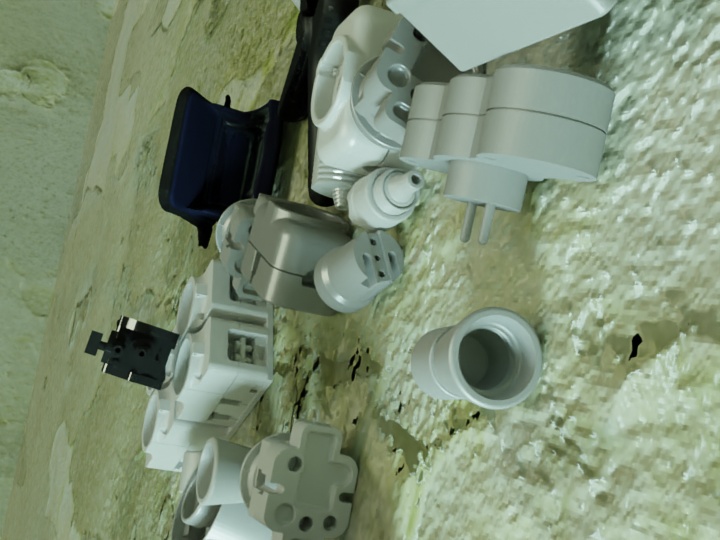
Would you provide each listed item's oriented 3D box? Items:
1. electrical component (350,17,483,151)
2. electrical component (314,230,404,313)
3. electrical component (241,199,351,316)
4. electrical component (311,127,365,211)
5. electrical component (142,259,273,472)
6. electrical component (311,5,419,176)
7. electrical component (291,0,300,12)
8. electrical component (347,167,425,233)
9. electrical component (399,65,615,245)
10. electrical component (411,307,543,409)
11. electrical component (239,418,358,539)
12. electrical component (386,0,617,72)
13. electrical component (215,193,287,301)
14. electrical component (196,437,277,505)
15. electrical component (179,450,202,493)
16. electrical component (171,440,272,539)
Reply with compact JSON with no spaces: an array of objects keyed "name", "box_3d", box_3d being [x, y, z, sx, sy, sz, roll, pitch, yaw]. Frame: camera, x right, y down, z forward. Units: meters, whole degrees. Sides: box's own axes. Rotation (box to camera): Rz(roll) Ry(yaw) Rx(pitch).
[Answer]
[{"name":"electrical component","box_3d":[0.028,-0.100,0.596,0.078,0.058,0.057,-64,12,-22]},{"name":"electrical component","box_3d":[0.000,0.000,0.643,0.046,0.040,0.040,-35,46,53]},{"name":"electrical component","box_3d":[-0.043,-0.012,0.739,0.095,0.054,0.059,-139,63,-67]},{"name":"electrical component","box_3d":[-0.007,-0.078,0.699,0.043,0.043,0.081,150,129,-63]},{"name":"electrical component","box_3d":[-0.134,0.086,0.909,0.186,0.060,0.105,127,149,-47]},{"name":"electrical component","box_3d":[0.008,-0.108,0.654,0.054,0.059,0.095,157,122,-65]},{"name":"electrical component","box_3d":[-0.029,-0.244,0.819,0.079,0.077,0.043,-40,42,-4]},{"name":"electrical component","box_3d":[0.018,-0.044,0.627,0.061,0.035,0.035,-27,54,61]},{"name":"electrical component","box_3d":[0.060,-0.048,0.496,0.138,0.052,0.073,-167,89,-69]},{"name":"electrical component","box_3d":[0.049,0.042,0.491,0.065,0.044,0.044,157,123,-71]},{"name":"electrical component","box_3d":[-0.039,0.129,0.647,0.057,0.058,0.078,0,79,66]},{"name":"electrical component","box_3d":[0.077,-0.147,0.443,0.108,0.056,0.109,-56,20,-17]},{"name":"electrical component","box_3d":[-0.081,-0.023,0.840,0.057,0.058,0.078,47,122,62]},{"name":"electrical component","box_3d":[-0.071,0.137,0.710,0.044,0.065,0.044,-168,90,-69]},{"name":"electrical component","box_3d":[-0.126,0.180,0.864,0.040,0.040,0.078,152,127,-64]},{"name":"electrical component","box_3d":[-0.094,0.177,0.784,0.099,0.064,0.099,-47,27,33]}]
